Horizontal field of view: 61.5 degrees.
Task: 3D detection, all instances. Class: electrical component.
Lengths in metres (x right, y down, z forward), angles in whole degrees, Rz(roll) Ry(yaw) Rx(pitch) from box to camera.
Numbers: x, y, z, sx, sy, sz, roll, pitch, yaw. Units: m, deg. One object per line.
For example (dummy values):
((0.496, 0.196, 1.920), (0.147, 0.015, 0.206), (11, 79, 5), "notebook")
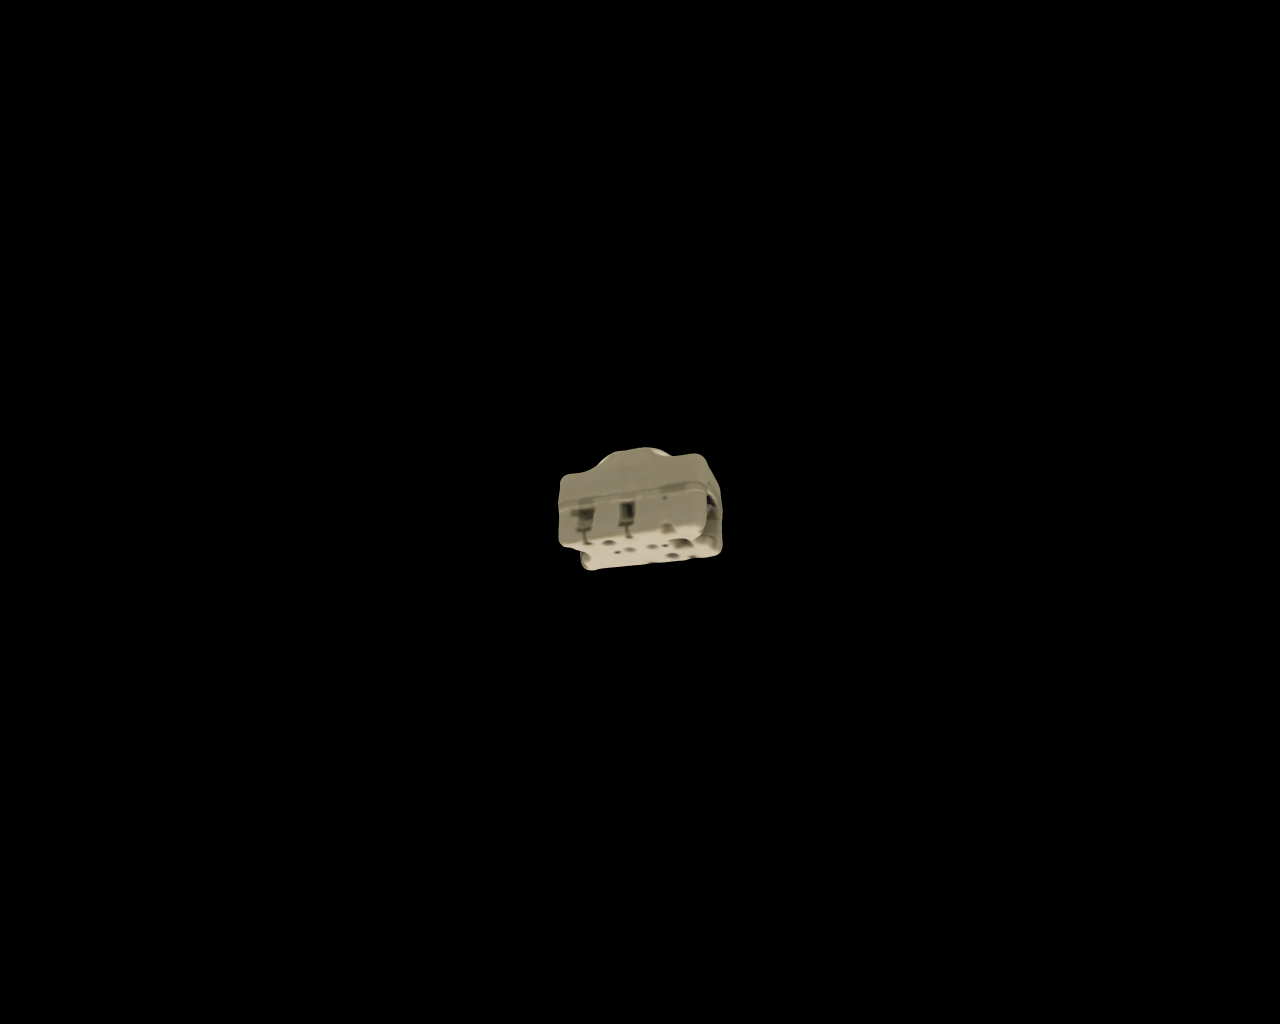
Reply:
((0.001, -0.003, 0.650), (0.089, 0.056, 0.050), (-8, -28, 16), "electrical component")
